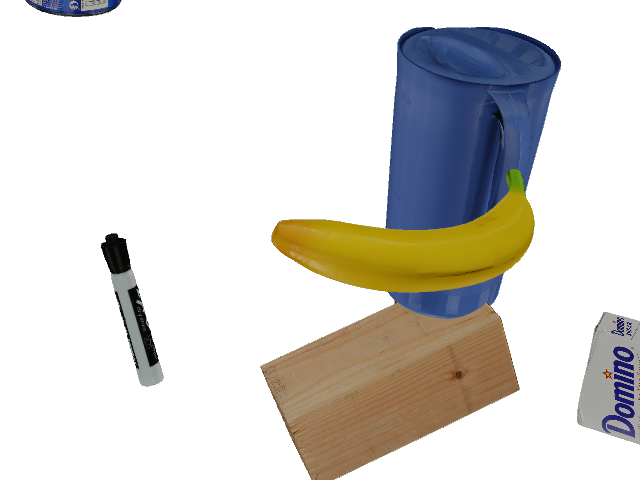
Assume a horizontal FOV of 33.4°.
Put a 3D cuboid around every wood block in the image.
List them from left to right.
[{"bbox_3d":[0.063,0.126,0.971,0.206,0.091,0.090,-24,31,-7],"label":"wood block"}]

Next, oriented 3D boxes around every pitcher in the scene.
[{"bbox_3d":[0.121,-0.051,0.915,0.145,0.243,0.149,21,35,24],"label":"pitcher"}]

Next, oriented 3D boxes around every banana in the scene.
[{"bbox_3d":[0.066,0.002,0.649,0.197,0.037,0.070,-12,46,-34],"label":"banana"}]

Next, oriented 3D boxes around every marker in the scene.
[{"bbox_3d":[-0.142,0.052,0.804,0.020,0.121,0.020,-11,18,3],"label":"marker"}]

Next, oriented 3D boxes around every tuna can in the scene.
[{"bbox_3d":[-0.213,-0.224,0.920,0.086,0.034,0.086,5,34,-4],"label":"tuna can"}]

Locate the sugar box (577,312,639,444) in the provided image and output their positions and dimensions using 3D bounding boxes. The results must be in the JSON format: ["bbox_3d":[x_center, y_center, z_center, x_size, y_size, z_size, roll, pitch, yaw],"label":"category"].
[{"bbox_3d":[0.297,0.127,0.841,0.176,0.093,0.048,14,27,21],"label":"sugar box"}]

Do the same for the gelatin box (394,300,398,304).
[{"bbox_3d":[0.130,0.058,1.366,0.073,0.089,0.030,18,34,36],"label":"gelatin box"}]
